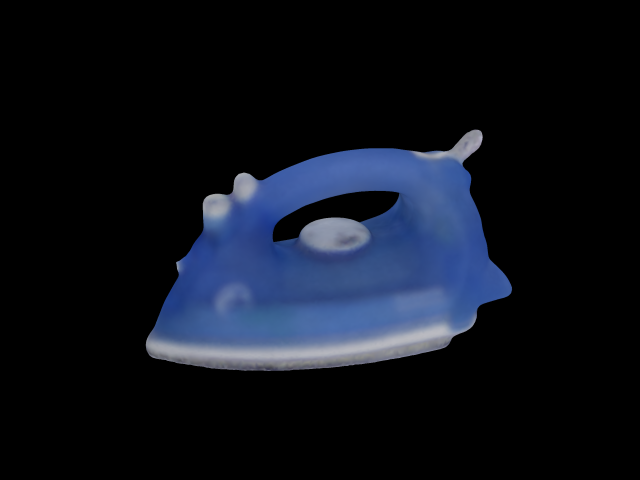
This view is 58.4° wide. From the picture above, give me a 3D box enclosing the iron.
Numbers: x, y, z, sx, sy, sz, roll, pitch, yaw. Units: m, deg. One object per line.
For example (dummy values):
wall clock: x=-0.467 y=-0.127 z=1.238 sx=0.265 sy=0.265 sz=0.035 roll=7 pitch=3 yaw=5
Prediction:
iron: x=0.004 y=0.001 z=0.400 sx=0.259 sy=0.141 sz=0.118 roll=-8 pitch=28 yaw=-16
